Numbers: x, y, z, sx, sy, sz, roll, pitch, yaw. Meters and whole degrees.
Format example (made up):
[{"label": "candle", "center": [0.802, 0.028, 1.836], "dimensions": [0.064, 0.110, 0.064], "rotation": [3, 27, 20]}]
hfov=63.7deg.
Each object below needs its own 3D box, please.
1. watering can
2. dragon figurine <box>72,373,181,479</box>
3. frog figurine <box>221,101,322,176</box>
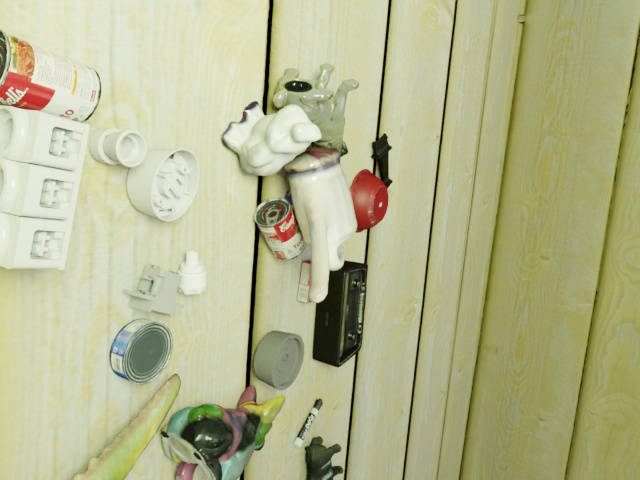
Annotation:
[{"label": "watering can", "center": [0.003, -0.045, 0.894], "dimensions": [0.352, 0.104, 0.222], "rotation": [-64, 140, -72]}, {"label": "dragon figurine", "center": [-0.319, 0.330, 0.596], "dimensions": [0.239, 0.122, 0.418], "rotation": [44, 51, -46]}, {"label": "frog figurine", "center": [-0.060, -0.160, 0.828], "dimensions": [0.139, 0.160, 0.120], "rotation": [-36, 130, -51]}]
